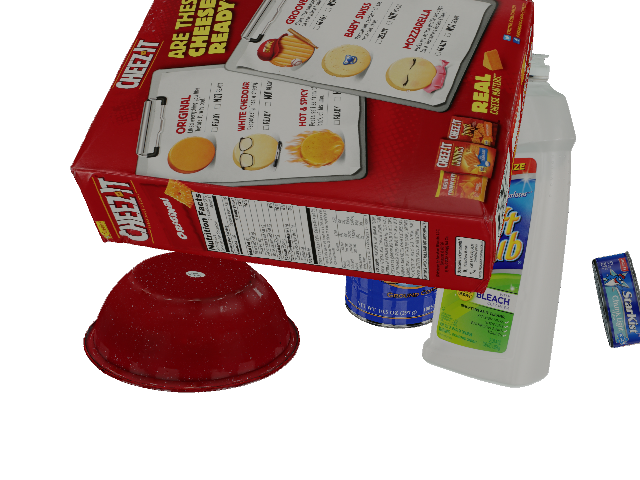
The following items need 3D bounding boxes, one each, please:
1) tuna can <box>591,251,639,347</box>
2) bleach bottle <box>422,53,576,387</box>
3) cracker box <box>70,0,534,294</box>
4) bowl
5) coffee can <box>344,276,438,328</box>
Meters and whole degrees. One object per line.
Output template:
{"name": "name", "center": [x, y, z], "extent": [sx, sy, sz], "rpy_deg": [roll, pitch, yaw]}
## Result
{"name": "tuna can", "center": [0.275, 0.055, 0.984], "extent": [0.034, 0.086, 0.086], "rpy_deg": [-11, -2, 12]}
{"name": "bleach bottle", "center": [0.142, -0.019, 0.830], "extent": [0.103, 0.251, 0.067], "rpy_deg": [14, 15, 38]}
{"name": "cracker box", "center": [-0.001, -0.064, 0.579], "extent": [0.214, 0.164, 0.072], "rpy_deg": [7, -38, 13]}
{"name": "bowl", "center": [-0.094, 0.050, 0.792], "extent": [0.162, 0.055, 0.162], "rpy_deg": [2, 22, -1]}
{"name": "coffee can", "center": [0.076, 0.000, 1.040], "extent": [0.103, 0.140, 0.103], "rpy_deg": [0, 27, 0]}
